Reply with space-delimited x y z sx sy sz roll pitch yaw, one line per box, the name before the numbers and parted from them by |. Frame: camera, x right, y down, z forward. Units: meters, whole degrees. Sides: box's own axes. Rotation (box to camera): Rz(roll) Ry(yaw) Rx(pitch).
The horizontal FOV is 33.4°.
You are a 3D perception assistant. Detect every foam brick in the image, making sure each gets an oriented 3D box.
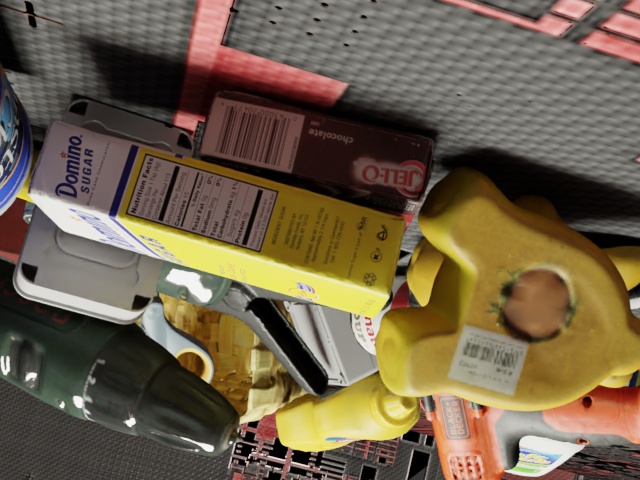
foam brick | -0.251 -0.002 0.959 0.051 0.053 0.078 11 167 16

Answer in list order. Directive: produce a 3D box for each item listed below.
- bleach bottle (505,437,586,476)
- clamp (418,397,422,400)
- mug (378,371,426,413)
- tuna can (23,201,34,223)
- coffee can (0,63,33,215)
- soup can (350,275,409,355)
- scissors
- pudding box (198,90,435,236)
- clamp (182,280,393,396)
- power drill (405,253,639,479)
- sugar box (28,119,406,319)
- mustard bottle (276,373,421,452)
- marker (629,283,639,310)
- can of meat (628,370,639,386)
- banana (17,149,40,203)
bleach bottle | 0.174 0.157 0.922 0.102 0.068 0.251 15 165 9
clamp | 0.127 0.101 0.888 0.120 0.039 0.171 -6 -177 -2
mug | 0.101 0.115 1.041 0.082 0.093 0.117 9 -156 44
tuna can | -0.191 -0.021 0.849 0.086 0.034 0.086 13 167 3
coffee can | -0.198 -0.063 0.508 0.102 0.103 0.140 15 168 -4
soup can | 0.080 0.060 0.831 0.068 0.068 0.102 23 166 -35
scissors | -0.126 0.064 0.913 0.096 0.202 0.016 4 -151 -23
pudding box | -0.002 -0.036 0.554 0.113 0.039 0.090 15 169 2
clamp | -0.050 0.032 0.831 0.210 0.036 0.165 34 141 -5
power drill | 0.156 0.082 0.722 0.188 0.184 0.057 -6 -161 23
sugar box | -0.049 -0.007 0.536 0.176 0.048 0.093 13 169 2
mustard bottle | 0.036 0.154 0.961 0.096 0.058 0.192 -5 168 -24
marker | 0.166 0.040 0.663 0.121 0.020 0.020 -14 157 24
can of meat | 0.221 0.114 0.946 0.083 0.057 0.102 21 166 -21
banana | -0.185 -0.041 0.724 0.198 0.037 0.069 18 174 24
